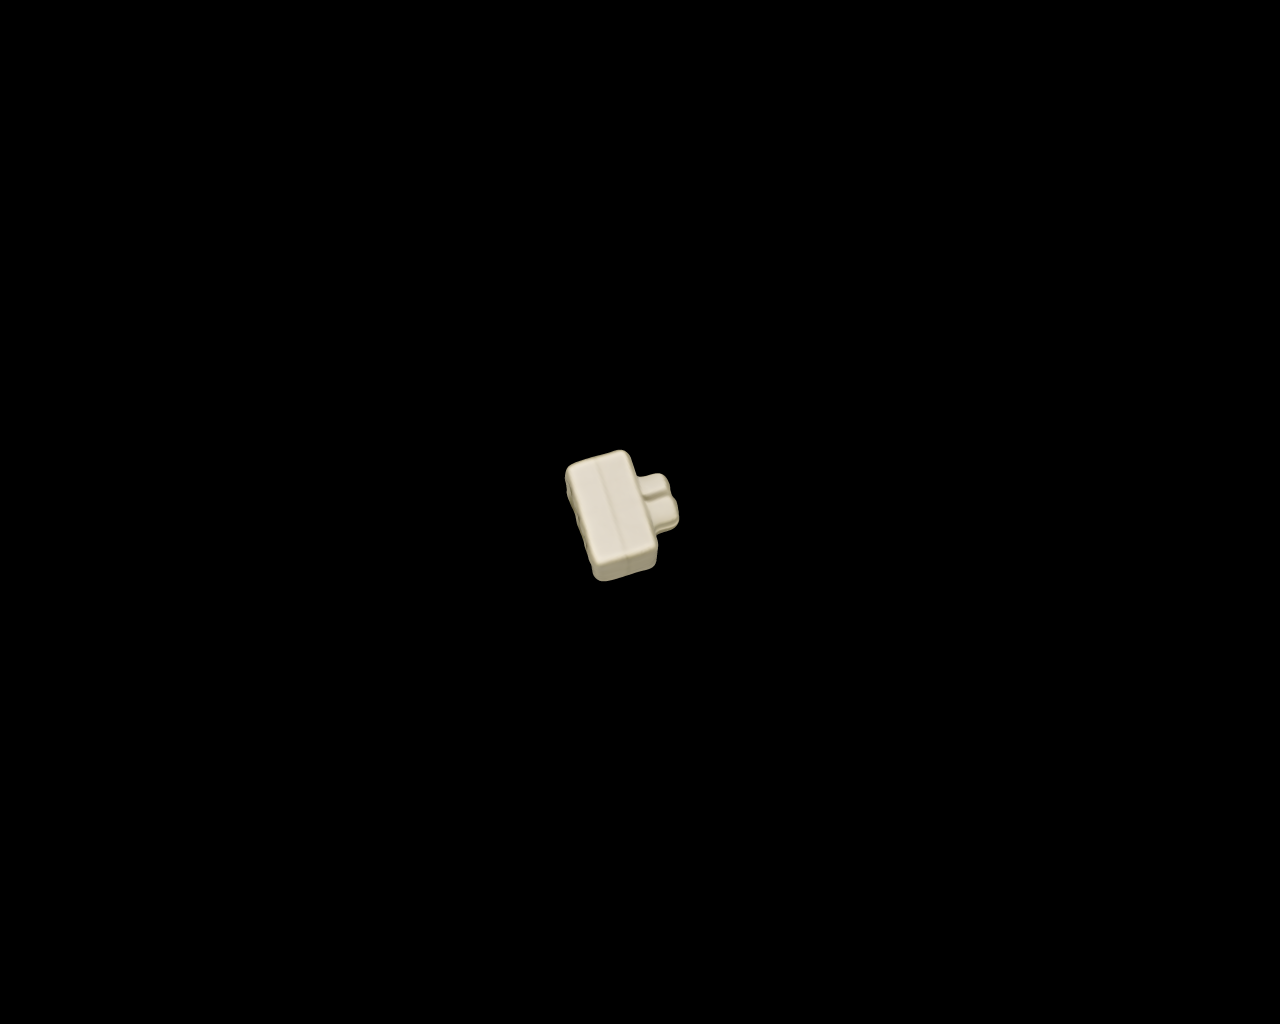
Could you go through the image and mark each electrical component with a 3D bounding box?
[{"bbox_3d":[0.001,-0.003,0.650,0.077,0.066,0.047,-17,-15,-5],"label":"electrical component"}]
